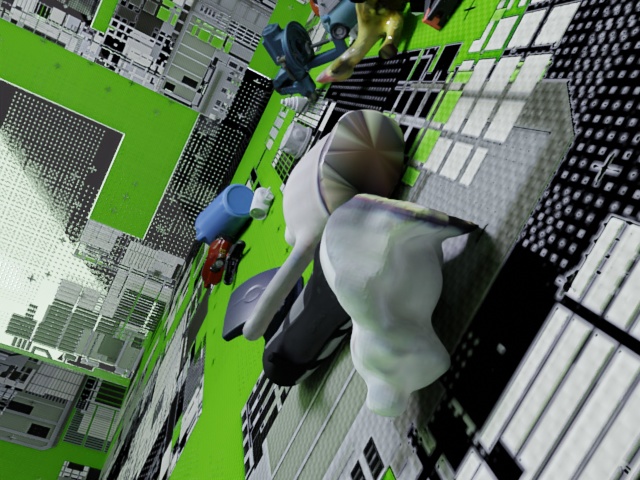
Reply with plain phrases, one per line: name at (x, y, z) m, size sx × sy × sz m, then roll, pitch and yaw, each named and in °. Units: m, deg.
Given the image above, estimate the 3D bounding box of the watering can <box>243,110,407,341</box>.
watering can at (0.002, -0.034, 0.668) m, size 0.222 × 0.103 × 0.353 m, roll -28°, pitch 38°, yaw 64°

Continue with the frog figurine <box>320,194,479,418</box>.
frog figurine at (0.051, 0.048, 0.408) m, size 0.137 × 0.123 × 0.159 m, roll 8°, pitch -82°, yaw -73°

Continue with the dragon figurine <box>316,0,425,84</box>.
dragon figurine at (0.127, -0.431, 0.875) m, size 0.407 × 0.121 × 0.246 m, roll -53°, pitch 11°, yaw 13°
